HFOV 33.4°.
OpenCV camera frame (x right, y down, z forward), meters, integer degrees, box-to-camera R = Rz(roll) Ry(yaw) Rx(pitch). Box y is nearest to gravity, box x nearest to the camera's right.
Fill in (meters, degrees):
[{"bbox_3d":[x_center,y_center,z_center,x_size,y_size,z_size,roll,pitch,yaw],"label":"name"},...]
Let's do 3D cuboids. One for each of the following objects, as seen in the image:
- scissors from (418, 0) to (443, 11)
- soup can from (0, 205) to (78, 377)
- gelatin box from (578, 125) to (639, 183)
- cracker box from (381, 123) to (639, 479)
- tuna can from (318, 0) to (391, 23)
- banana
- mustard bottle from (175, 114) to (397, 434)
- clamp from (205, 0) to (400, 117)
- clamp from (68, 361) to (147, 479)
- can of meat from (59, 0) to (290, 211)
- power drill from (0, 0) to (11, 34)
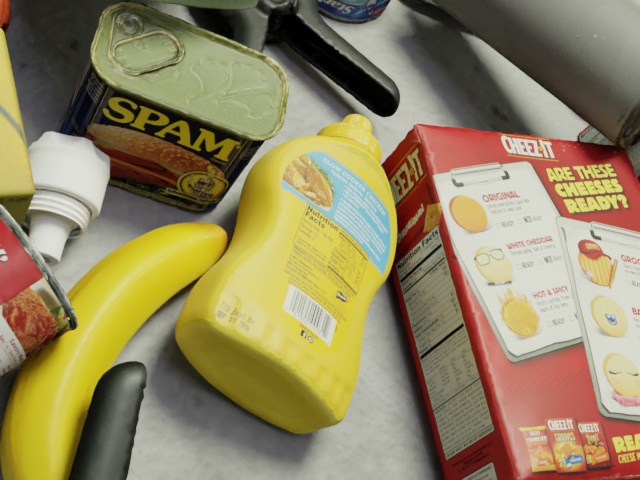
[{"bbox_3d":[0.154,-0.133,0.772,0.201,0.016,0.096,4,55,-27],"label":"scissors"},{"bbox_3d":[-0.163,0.038,0.446,0.102,0.069,0.068,-35,82,-21],"label":"soup can"},{"bbox_3d":[0.210,-0.054,0.720,0.030,0.073,0.089,21,53,-18],"label":"gelatin box"},{"bbox_3d":[0.131,0.045,0.618,0.163,0.072,0.214,3,59,-29],"label":"cracker box"},{"bbox_3d":[0.017,-0.192,0.723,0.086,0.034,0.086,14,56,-21],"label":"tuna can"},{"bbox_3d":[-0.102,0.055,0.509,0.069,0.037,0.197,45,48,-31],"label":"banana"},{"bbox_3d":[-0.004,0.001,0.576,0.096,0.058,0.191,40,49,-22],"label":"mustard bottle"},{"bbox_3d":[-0.021,-0.136,0.665,0.120,0.039,0.171,0,62,-29],"label":"clamp"},{"bbox_3d":[-0.089,0.176,0.431,0.164,0.036,0.209,47,58,-11],"label":"clamp"},{"bbox_3d":[-0.080,-0.066,0.560,0.102,0.084,0.057,20,54,-18],"label":"can of meat"},{"bbox_3d":[-0.241,-0.181,0.505,0.184,0.057,0.188,-8,100,-43],"label":"power drill"}]
